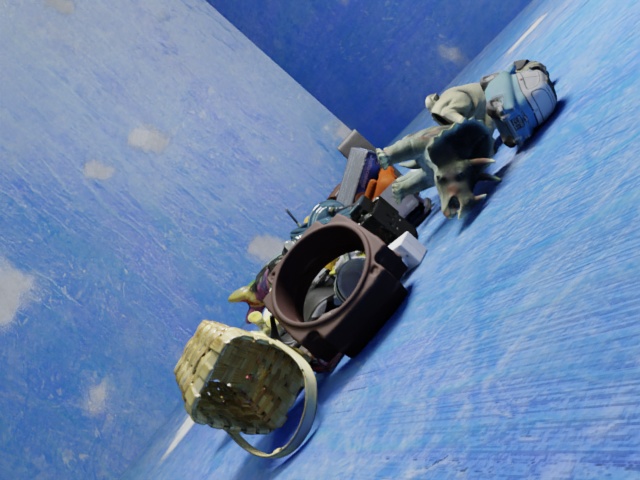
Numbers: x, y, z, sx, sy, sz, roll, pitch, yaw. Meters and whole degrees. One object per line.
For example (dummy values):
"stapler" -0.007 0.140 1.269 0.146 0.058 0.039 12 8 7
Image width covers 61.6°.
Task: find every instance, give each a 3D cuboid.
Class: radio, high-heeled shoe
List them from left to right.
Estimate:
"high-heeled shoe" -0.007 0.182 1.087 0.249 0.145 0.086 -20 14 -30
"radio" 0.152 -0.188 1.427 0.073 0.229 0.131 -45 1 10

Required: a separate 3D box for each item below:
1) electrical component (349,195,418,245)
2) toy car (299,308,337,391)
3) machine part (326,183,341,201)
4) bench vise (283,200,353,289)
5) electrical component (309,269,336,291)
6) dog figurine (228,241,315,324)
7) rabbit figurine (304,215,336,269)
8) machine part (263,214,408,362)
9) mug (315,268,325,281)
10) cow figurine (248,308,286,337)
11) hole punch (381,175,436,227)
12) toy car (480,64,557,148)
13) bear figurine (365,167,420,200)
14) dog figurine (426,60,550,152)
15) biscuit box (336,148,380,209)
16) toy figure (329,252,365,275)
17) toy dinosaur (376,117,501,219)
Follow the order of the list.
"electrical component" 0.115 -0.023 0.998 0.058 0.134 0.115 -48 7 25
"toy car" -0.017 0.195 0.977 0.202 0.053 0.089 -52 2 -20
"machine part" 0.096 -0.080 1.464 0.056 0.179 0.179 -51 5 -15
"bench vise" -0.007 -0.013 1.205 0.224 0.128 0.241 -37 18 -23
"electrical component" 0.005 0.129 1.165 0.119 0.075 0.048 -47 2 -40
"dog figurine" -0.120 0.116 1.271 0.219 0.108 0.191 -39 8 12
"rabbit figurine" 0.028 -0.006 1.457 0.122 0.173 0.162 -46 -1 -19
"machine part" 0.020 0.070 0.844 0.201 0.087 0.201 -50 40 -2
"mug" -0.029 0.108 1.459 0.109 0.107 0.081 -48 3 -15
"cow figurine" -0.104 0.184 1.113 0.167 0.068 0.098 -52 -32 -35
"hole punch" 0.168 -0.063 1.134 0.142 0.092 0.116 -43 10 21
"toy car" 0.329 -0.227 0.876 0.103 0.109 0.162 -27 23 27
"bear figurine" 0.137 -0.066 1.289 0.195 0.120 0.132 -53 -1 21
"dog figurine" 0.318 -0.280 1.018 0.190 0.172 0.121 -56 15 5
"biscuit box" 0.090 -0.125 1.333 0.063 0.059 0.202 26 103 47
"toy figure" 0.083 0.046 1.085 0.082 0.089 0.180 -66 -8 10
"toy dinosaur" 0.213 -0.153 0.974 0.192 0.131 0.405 -17 15 15
